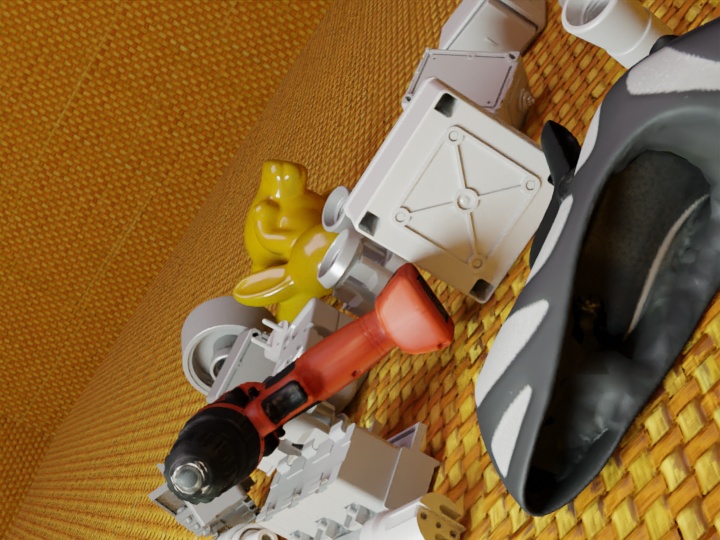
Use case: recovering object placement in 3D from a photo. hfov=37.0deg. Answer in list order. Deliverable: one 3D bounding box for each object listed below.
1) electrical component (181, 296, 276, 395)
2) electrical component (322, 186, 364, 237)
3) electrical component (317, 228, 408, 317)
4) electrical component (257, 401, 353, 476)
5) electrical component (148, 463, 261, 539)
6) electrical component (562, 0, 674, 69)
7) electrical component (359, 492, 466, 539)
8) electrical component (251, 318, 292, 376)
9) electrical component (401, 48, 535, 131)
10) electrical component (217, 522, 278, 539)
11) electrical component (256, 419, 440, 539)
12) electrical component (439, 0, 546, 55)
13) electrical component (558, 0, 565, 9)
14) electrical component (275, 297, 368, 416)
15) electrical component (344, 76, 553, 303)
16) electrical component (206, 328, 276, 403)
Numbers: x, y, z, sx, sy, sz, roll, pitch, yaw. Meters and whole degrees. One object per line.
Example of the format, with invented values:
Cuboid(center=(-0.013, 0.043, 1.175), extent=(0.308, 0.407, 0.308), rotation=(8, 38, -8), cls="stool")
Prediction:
Cuboid(center=(-0.137, 0.089, 1.137), extent=(0.108, 0.108, 0.060), rotation=(-53, 21, 24), cls="electrical component")
Cuboid(center=(0.003, -0.047, 0.998), extent=(0.044, 0.065, 0.044), rotation=(-37, 43, 45), cls="electrical component")
Cuboid(center=(0.000, 0.000, 0.932), extent=(0.078, 0.057, 0.058), rotation=(-50, 17, 35), cls="electrical component")
Cuboid(center=(-0.041, 0.126, 0.814), extent=(0.078, 0.057, 0.058), rotation=(-55, 14, 20), cls="electrical component")
Cuboid(center=(-0.116, 0.179, 0.863), extent=(0.079, 0.063, 0.121), rotation=(-35, -17, -11), cls="electrical component")
Cuboid(center=(0.160, -0.147, 0.651), extent=(0.044, 0.065, 0.044), rotation=(-34, 42, 37), cls="electrical component")
Cuboid(center=(0.029, 0.143, 0.573), extent=(0.046, 0.040, 0.040), rotation=(-39, 24, 40), cls="electrical component")
Cuboid(center=(-0.057, 0.069, 0.942), extent=(0.077, 0.079, 0.043), rotation=(-58, 22, 4), cls="electrical component")
Cuboid(center=(0.091, -0.127, 0.833), extent=(0.096, 0.061, 0.061), rotation=(9, 59, 26), cls="electrical component")
Cuboid(center=(-0.083, 0.212, 0.815), extent=(0.062, 0.043, 0.043), rotation=(-41, 23, 48), cls="electrical component")
Cuboid(center=(-0.012, 0.140, 0.670), extent=(0.121, 0.063, 0.078), rotation=(-41, 23, 53), cls="electrical component")
Cuboid(center=(0.113, -0.209, 0.955), extent=(0.096, 0.062, 0.061), rotation=(-49, 17, 36), cls="electrical component")
Cuboid(center=(0.174, -0.198, 0.754), extent=(0.077, 0.044, 0.079), rotation=(-40, 28, 56), cls="electrical component")
Cuboid(center=(-0.030, 0.075, 0.874), extent=(0.053, 0.059, 0.095), rotation=(-51, 16, 31), cls="electrical component")
Cuboid(center=(0.063, -0.052, 0.708), extent=(0.108, 0.109, 0.056), rotation=(-57, 16, 11), cls="electrical component")
Cuboid(center=(-0.103, 0.103, 1.075), extent=(0.096, 0.062, 0.061), rotation=(-64, 15, -17), cls="electrical component")
